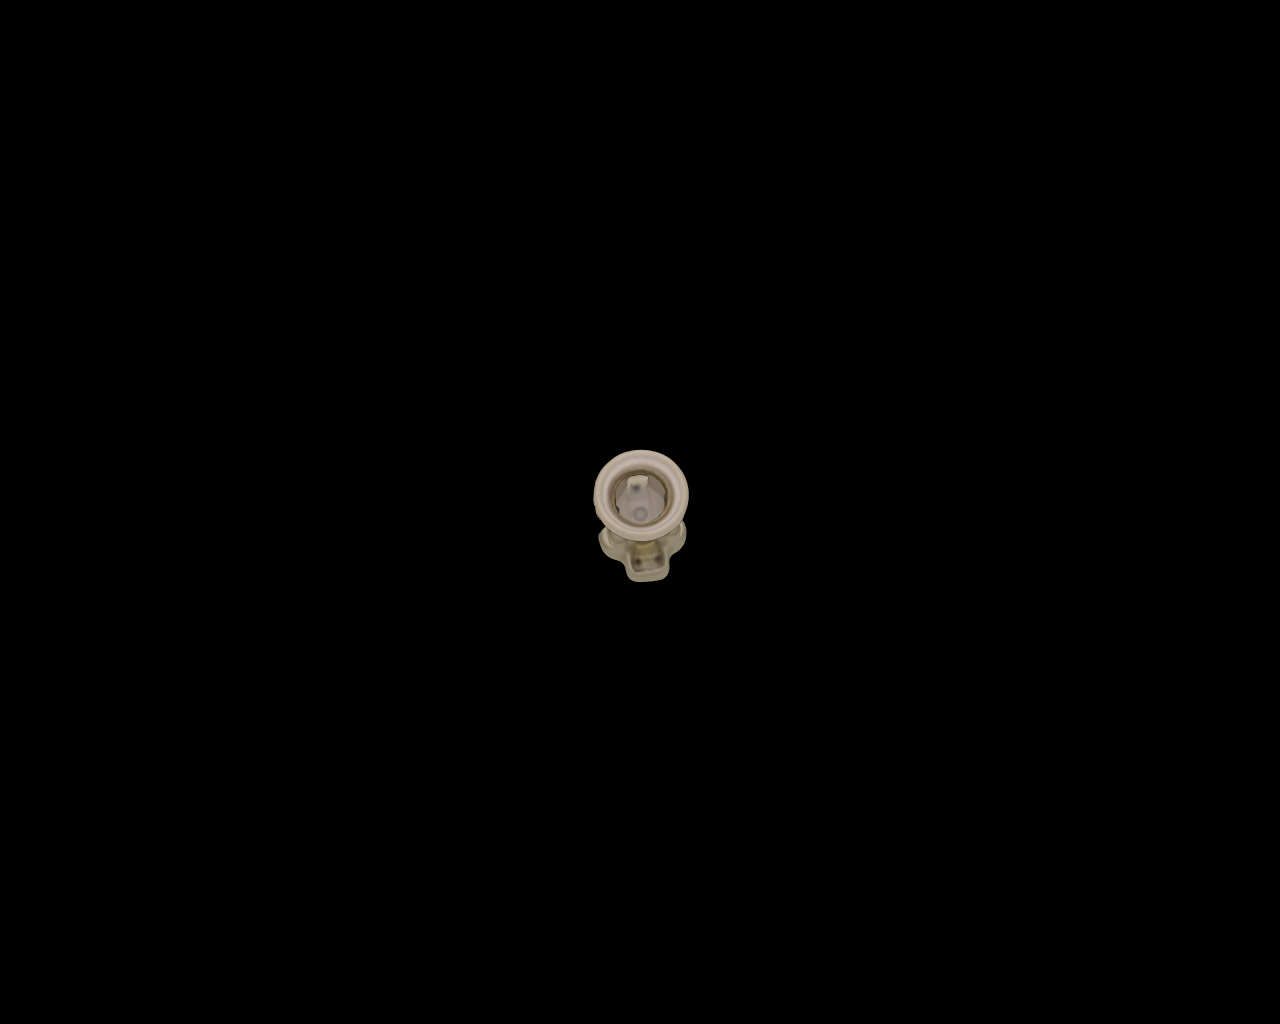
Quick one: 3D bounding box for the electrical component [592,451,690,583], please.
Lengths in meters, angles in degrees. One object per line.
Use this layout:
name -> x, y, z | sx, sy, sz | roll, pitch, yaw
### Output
electrical component -> 0.001, -0.003, 0.650 | 0.058, 0.078, 0.057 | -7, -19, -2
